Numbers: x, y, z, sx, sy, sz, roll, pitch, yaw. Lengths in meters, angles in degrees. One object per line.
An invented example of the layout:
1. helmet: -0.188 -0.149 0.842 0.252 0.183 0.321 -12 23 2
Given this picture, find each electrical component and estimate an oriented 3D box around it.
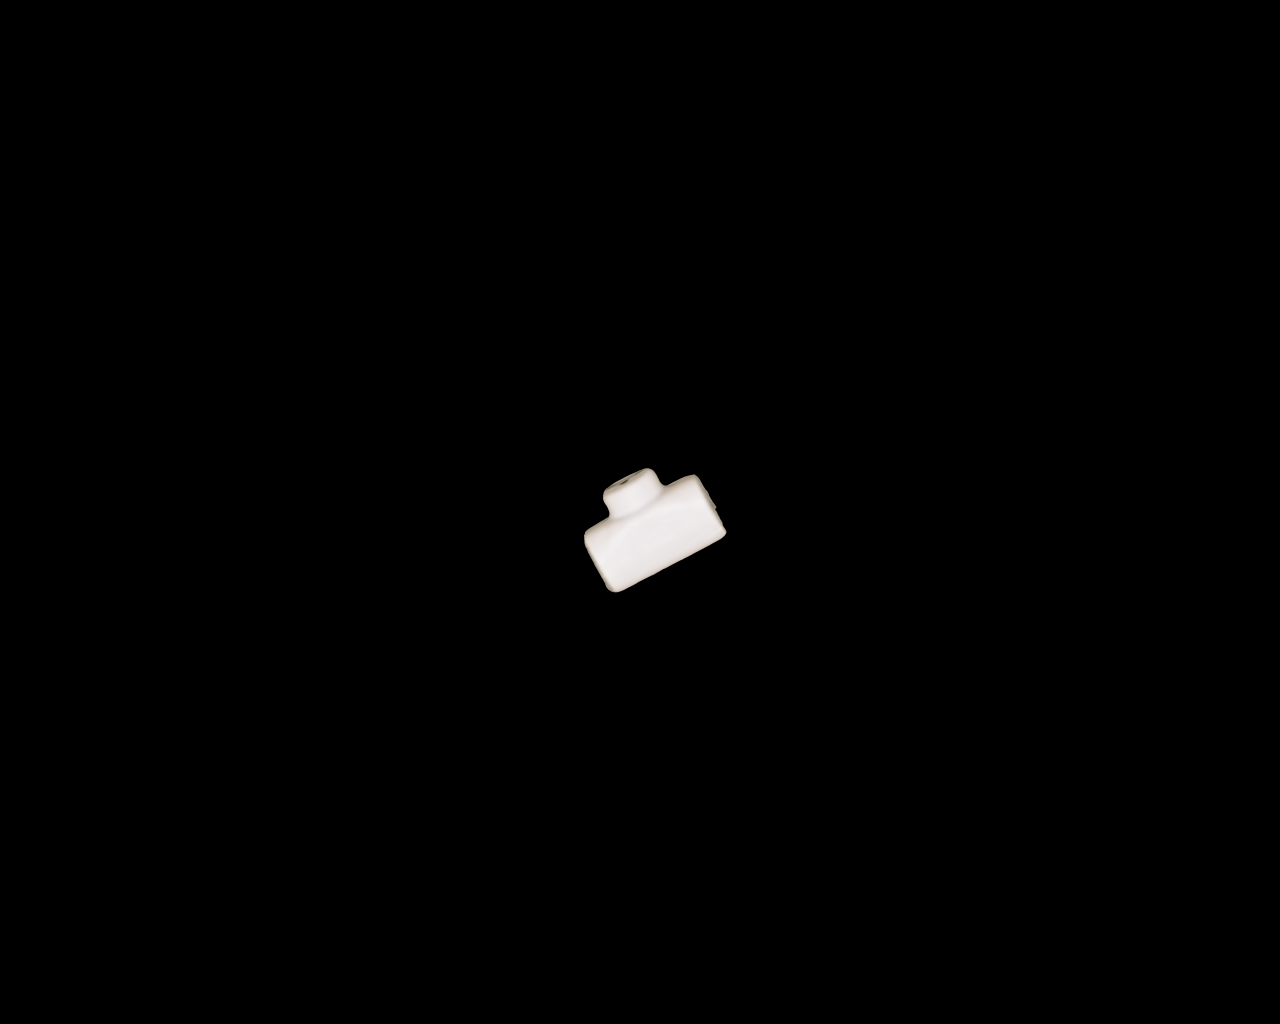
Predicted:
1. electrical component: 0.001 -0.003 0.650 0.077 0.079 0.044 -28 7 4
